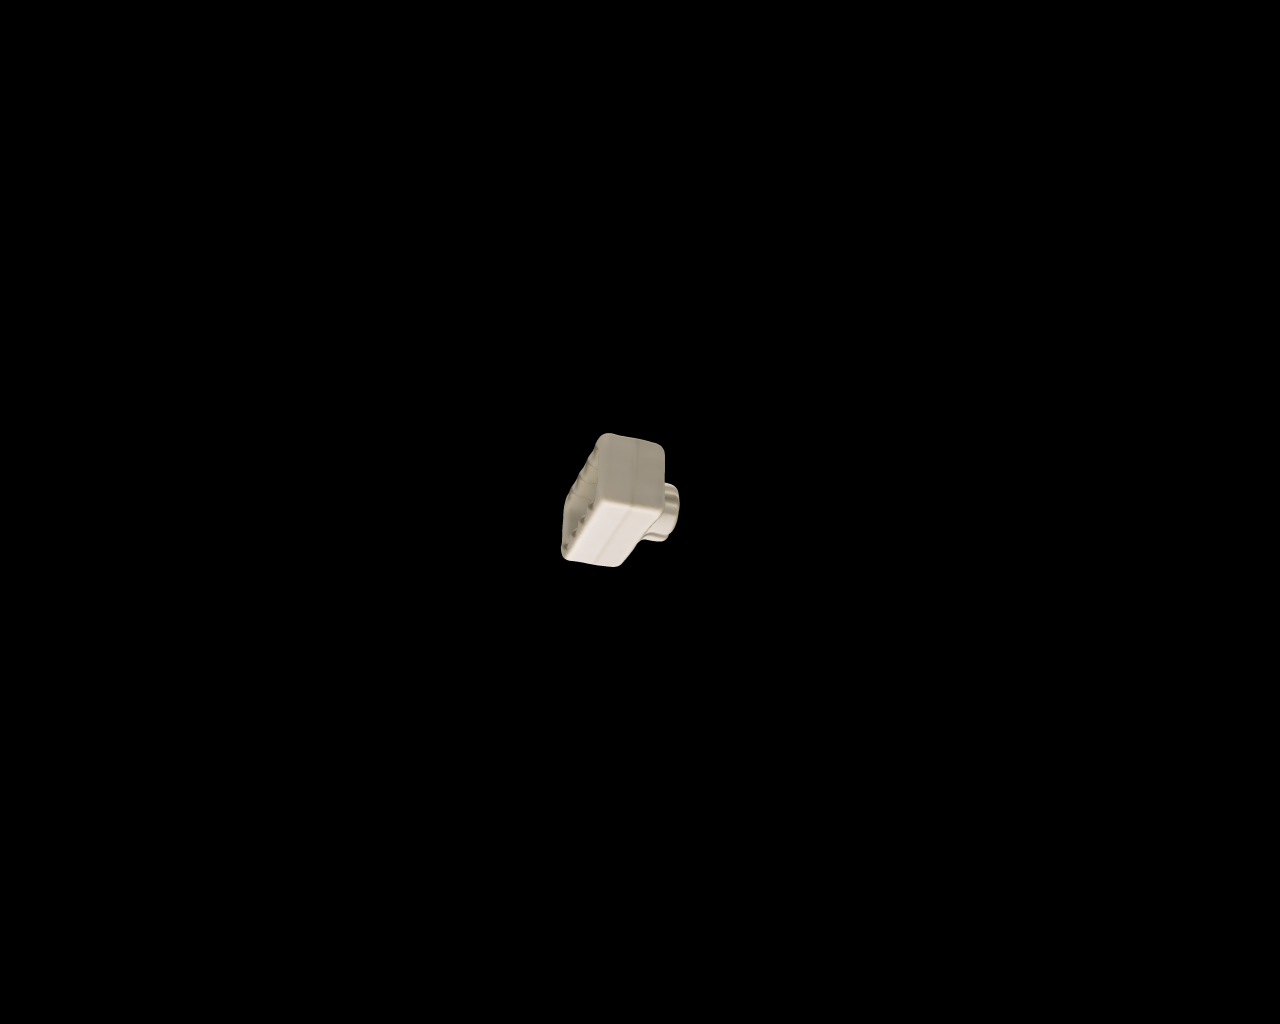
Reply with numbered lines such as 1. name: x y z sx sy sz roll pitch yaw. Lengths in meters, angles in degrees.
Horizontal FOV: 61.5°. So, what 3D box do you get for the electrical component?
1. electrical component: 0.001 -0.003 0.650 0.076 0.047 0.083 9 -30 -17
